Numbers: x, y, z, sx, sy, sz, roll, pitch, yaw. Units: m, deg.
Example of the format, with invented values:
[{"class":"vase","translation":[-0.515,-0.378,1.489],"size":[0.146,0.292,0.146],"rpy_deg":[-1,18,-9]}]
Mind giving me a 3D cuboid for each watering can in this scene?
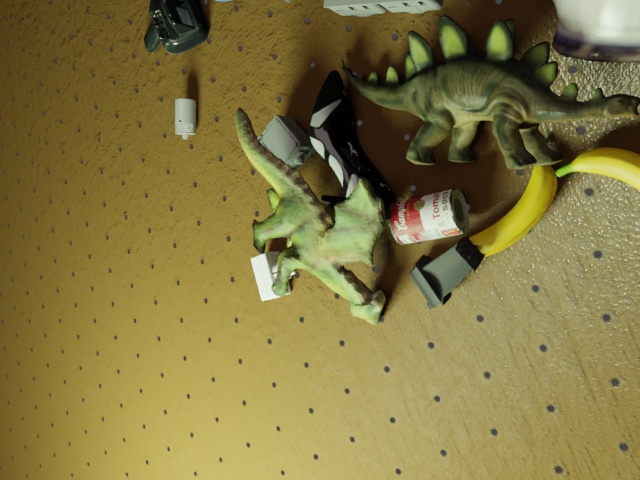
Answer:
[{"class":"watering can","translation":[0.386,-0.295,0.547],"size":[0.350,0.219,0.106],"rpy_deg":[19,47,33]}]

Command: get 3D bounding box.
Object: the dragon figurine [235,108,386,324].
[{"class":"dragon figurine","translation":[0.003,-0.042,0.830],"size":[0.241,0.407,0.124],"rpy_deg":[-11,13,36]}]
